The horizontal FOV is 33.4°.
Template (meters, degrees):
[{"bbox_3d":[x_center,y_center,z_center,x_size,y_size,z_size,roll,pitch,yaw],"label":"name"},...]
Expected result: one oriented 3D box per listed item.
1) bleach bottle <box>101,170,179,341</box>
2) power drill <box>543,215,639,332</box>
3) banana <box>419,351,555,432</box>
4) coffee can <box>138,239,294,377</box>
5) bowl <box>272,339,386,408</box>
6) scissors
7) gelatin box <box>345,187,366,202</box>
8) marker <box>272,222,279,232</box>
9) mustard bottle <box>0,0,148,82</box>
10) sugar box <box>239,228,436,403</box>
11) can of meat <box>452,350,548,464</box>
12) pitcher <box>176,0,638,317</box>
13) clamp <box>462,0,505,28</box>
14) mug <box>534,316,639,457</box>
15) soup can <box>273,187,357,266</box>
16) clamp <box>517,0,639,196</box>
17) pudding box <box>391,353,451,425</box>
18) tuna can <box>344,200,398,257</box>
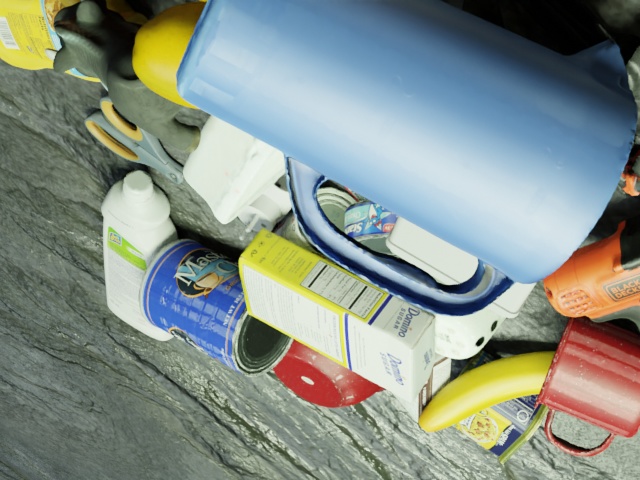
[{"bbox_3d":[-0.192,0.013,1.185,0.102,0.068,0.251,28,147,11],"label":"bleach bottle"},{"bbox_3d":[0.279,0.051,0.749,0.185,0.057,0.187,-24,119,40],"label":"power drill"},{"bbox_3d":[0.182,0.133,0.948,0.198,0.069,0.037,-7,146,26],"label":"banana"},{"bbox_3d":[-0.105,0.069,1.118,0.140,0.102,0.103,23,149,34],"label":"coffee can"},{"bbox_3d":[-0.001,0.134,1.169,0.162,0.055,0.162,25,148,17],"label":"bowl"},{"bbox_3d":[-0.147,-0.081,1.052,0.202,0.016,0.096,30,150,9],"label":"scissors"},{"bbox_3d":[0.047,-0.065,0.862,0.073,0.030,0.089,46,149,-20],"label":"gelatin box"},{"bbox_3d":[-0.049,-0.004,1.057,0.020,0.020,0.121,25,148,17],"label":"marker"},{"bbox_3d":[-0.215,-0.186,0.929,0.192,0.058,0.096,16,138,31],"label":"mustard bottle"},{"bbox_3d":[0.015,0.064,0.918,0.176,0.048,0.093,25,149,21],"label":"sugar box"},{"bbox_3d":[0.167,0.161,1.034,0.084,0.057,0.102,33,149,8],"label":"can of meat"},{"bbox_3d":[0.041,-0.071,0.614,0.242,0.149,0.145,25,149,-9],"label":"pitcher"},{"bbox_3d":[0.119,-0.104,0.720,0.171,0.039,0.120,39,167,-16],"label":"clamp"},{"bbox_3d":[0.225,0.120,0.867,0.081,0.117,0.093,22,180,14],"label":"mug"},{"bbox_3d":[-0.006,0.001,0.973,0.068,0.068,0.102,38,149,-4],"label":"soup can"},{"bbox_3d":[0.176,-0.114,0.657,0.165,0.036,0.210,19,146,28],"label":"clamp"},{"bbox_3d":[0.078,0.108,1.019,0.114,0.039,0.090,49,155,39],"label":"pudding box"},{"bbox_3d":[0.062,-0.009,0.881,0.086,0.034,0.086,1,168,0],"label":"tuna can"}]
